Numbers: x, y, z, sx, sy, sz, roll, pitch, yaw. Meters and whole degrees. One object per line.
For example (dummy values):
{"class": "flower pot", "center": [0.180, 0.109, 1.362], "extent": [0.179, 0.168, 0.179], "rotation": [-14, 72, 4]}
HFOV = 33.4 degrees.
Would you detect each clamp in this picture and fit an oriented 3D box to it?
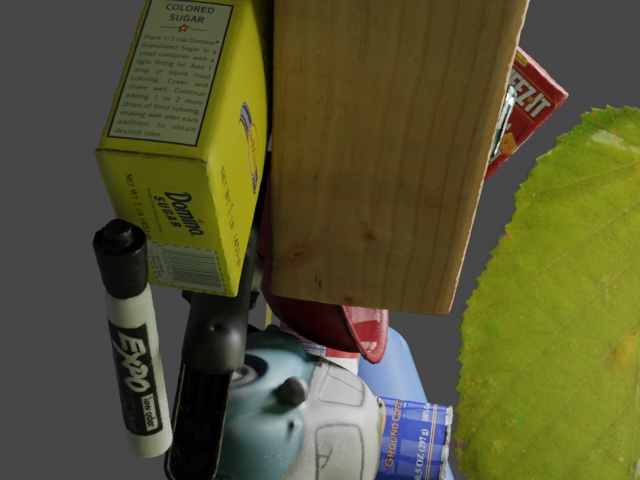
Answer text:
{"class": "clamp", "center": [-0.043, 0.017, 0.486], "extent": [0.120, 0.039, 0.171], "rotation": [120, -22, -58]}

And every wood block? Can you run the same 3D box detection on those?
{"class": "wood block", "center": [0.029, -0.065, 0.460], "extent": [0.206, 0.090, 0.090], "rotation": [94, 4, -51]}

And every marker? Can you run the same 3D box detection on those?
{"class": "marker", "center": [-0.070, 0.040, 0.406], "extent": [0.020, 0.020, 0.121], "rotation": [-75, 170, -47]}

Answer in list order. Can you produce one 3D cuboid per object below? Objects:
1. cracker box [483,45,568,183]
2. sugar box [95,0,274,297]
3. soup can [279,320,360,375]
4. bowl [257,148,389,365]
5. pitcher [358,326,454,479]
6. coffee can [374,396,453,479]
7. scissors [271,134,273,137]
{"class": "cracker box", "center": [0.087, -0.074, 0.871], "extent": [0.214, 0.072, 0.164], "rotation": [-46, -169, 12]}
{"class": "sugar box", "center": [-0.039, -0.076, 0.427], "extent": [0.093, 0.048, 0.176], "rotation": [87, 13, -59]}
{"class": "soup can", "center": [-0.002, 0.086, 0.838], "extent": [0.068, 0.068, 0.102], "rotation": [16, 82, -83]}
{"class": "bowl", "center": [-0.004, 0.001, 0.654], "extent": [0.162, 0.055, 0.162], "rotation": [-13, 90, -76]}
{"class": "pitcher", "center": [0.038, 0.193, 0.945], "extent": [0.243, 0.149, 0.145], "rotation": [-101, -162, -51]}
{"class": "coffee can", "center": [0.014, 0.153, 0.724], "extent": [0.102, 0.140, 0.103], "rotation": [8, 89, -83]}
{"class": "scissors", "center": [-0.026, -0.052, 0.703], "extent": [0.096, 0.016, 0.202], "rotation": [-59, 156, -71]}
